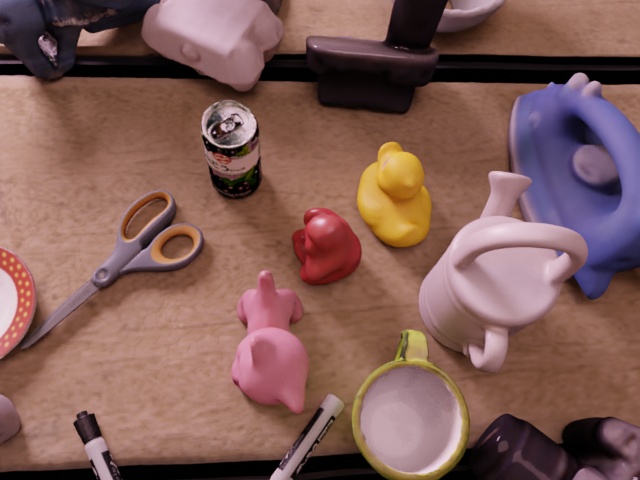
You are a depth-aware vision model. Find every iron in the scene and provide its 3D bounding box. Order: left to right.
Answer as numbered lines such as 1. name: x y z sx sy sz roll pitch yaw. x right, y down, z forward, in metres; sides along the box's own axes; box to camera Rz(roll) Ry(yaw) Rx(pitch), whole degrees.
1. iron: 0.276 -0.080 0.581 0.119 0.141 0.258 -14 69 -10

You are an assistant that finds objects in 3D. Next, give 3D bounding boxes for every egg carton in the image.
1. egg carton: -0.122 -0.236 0.654 0.150 0.069 0.107 25 67 6

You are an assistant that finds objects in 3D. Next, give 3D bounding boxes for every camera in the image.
1. camera: 0.208 0.198 0.481 0.136 0.101 0.143 38 69 11

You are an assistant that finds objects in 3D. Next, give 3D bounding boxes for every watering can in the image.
1. watering can: 0.154 0.023 0.500 0.101 0.194 0.173 -9 68 -8

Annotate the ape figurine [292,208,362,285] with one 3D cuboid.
1. ape figurine: 0.005 0.002 0.552 0.076 0.092 0.078 21 67 5

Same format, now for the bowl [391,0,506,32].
1. bowl: 0.150 -0.315 0.707 0.167 0.075 0.167 2 67 -4

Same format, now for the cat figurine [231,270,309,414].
1. cat figurine: -0.044 0.089 0.497 0.067 0.118 0.128 -2 67 -5

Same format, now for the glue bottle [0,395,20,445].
1. glue bottle: -0.294 0.139 0.425 0.078 0.173 0.037 -32 73 -16

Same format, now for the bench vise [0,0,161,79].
1. bench vise: -0.263 -0.273 0.576 0.121 0.220 0.208 31 68 9

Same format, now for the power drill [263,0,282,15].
1. power drill: -0.087 -0.348 0.628 0.229 0.208 0.075 3 67 -3

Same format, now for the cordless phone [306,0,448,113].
1. cordless phone: 0.060 -0.226 0.602 0.147 0.185 0.094 1 67 -4

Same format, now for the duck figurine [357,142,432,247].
1. duck figurine: 0.081 -0.050 0.583 0.077 0.086 0.104 -14 69 -10
